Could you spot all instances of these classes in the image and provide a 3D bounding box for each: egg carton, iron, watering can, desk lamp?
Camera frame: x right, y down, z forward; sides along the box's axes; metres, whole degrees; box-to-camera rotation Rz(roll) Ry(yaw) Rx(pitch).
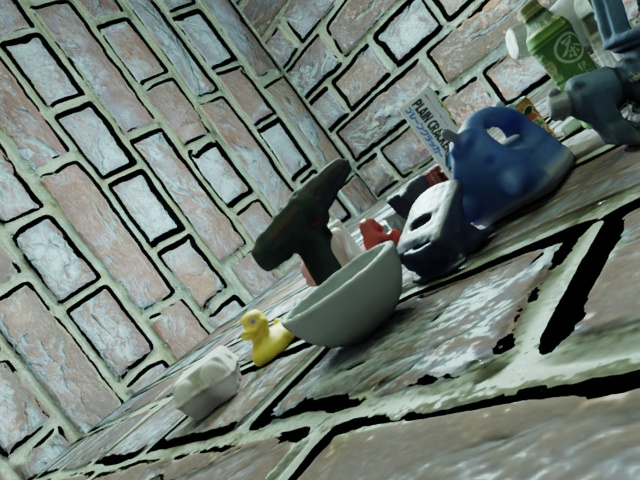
[{"bbox_3d":[-0.180,0.231,0.935,0.107,0.069,0.150,-37,2,-5],"label":"egg carton"},{"bbox_3d":[0.251,-0.125,0.773,0.118,0.141,0.259,-34,3,45],"label":"iron"},{"bbox_3d":[0.009,0.000,1.260,0.172,0.194,0.101,-34,3,46],"label":"watering can"},{"bbox_3d":[0.444,-0.323,1.017,0.203,0.213,0.118,-36,2,3],"label":"desk lamp"}]

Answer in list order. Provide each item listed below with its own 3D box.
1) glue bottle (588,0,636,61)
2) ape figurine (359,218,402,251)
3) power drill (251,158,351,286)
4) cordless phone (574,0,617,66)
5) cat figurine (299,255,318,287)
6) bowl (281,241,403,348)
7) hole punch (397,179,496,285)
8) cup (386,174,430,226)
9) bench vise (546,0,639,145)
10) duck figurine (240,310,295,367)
[{"bbox_3d":[0.390,-0.245,0.728,0.037,0.173,0.078,-35,3,25],"label":"glue bottle"},{"bbox_3d":[0.109,-0.002,1.069,0.076,0.092,0.077,-38,3,-25],"label":"ape figurine"},{"bbox_3d":[0.009,0.004,0.980,0.229,0.208,0.075,-37,2,-1],"label":"power drill"},{"bbox_3d":[0.479,-0.327,0.902,0.094,0.185,0.147,-37,2,-12],"label":"cordless phone"},{"bbox_3d":[0.007,0.057,1.078,0.067,0.118,0.128,-36,2,18],"label":"cat figurine"},{"bbox_3d":[0.040,0.077,0.683,0.167,0.075,0.167,-36,2,2],"label":"bowl"},{"bbox_3d":[0.142,-0.010,0.707,0.101,0.091,0.108,-38,3,-29],"label":"hole punch"},{"bbox_3d":[0.191,-0.067,1.123,0.091,0.095,0.118,-36,2,16],"label":"cup"},{"bbox_3d":[0.329,-0.224,0.612,0.207,0.220,0.121,-37,2,-5],"label":"bench vise"},{"bbox_3d":[-0.097,0.158,0.991,0.077,0.086,0.105,-35,3,34],"label":"duck figurine"}]
